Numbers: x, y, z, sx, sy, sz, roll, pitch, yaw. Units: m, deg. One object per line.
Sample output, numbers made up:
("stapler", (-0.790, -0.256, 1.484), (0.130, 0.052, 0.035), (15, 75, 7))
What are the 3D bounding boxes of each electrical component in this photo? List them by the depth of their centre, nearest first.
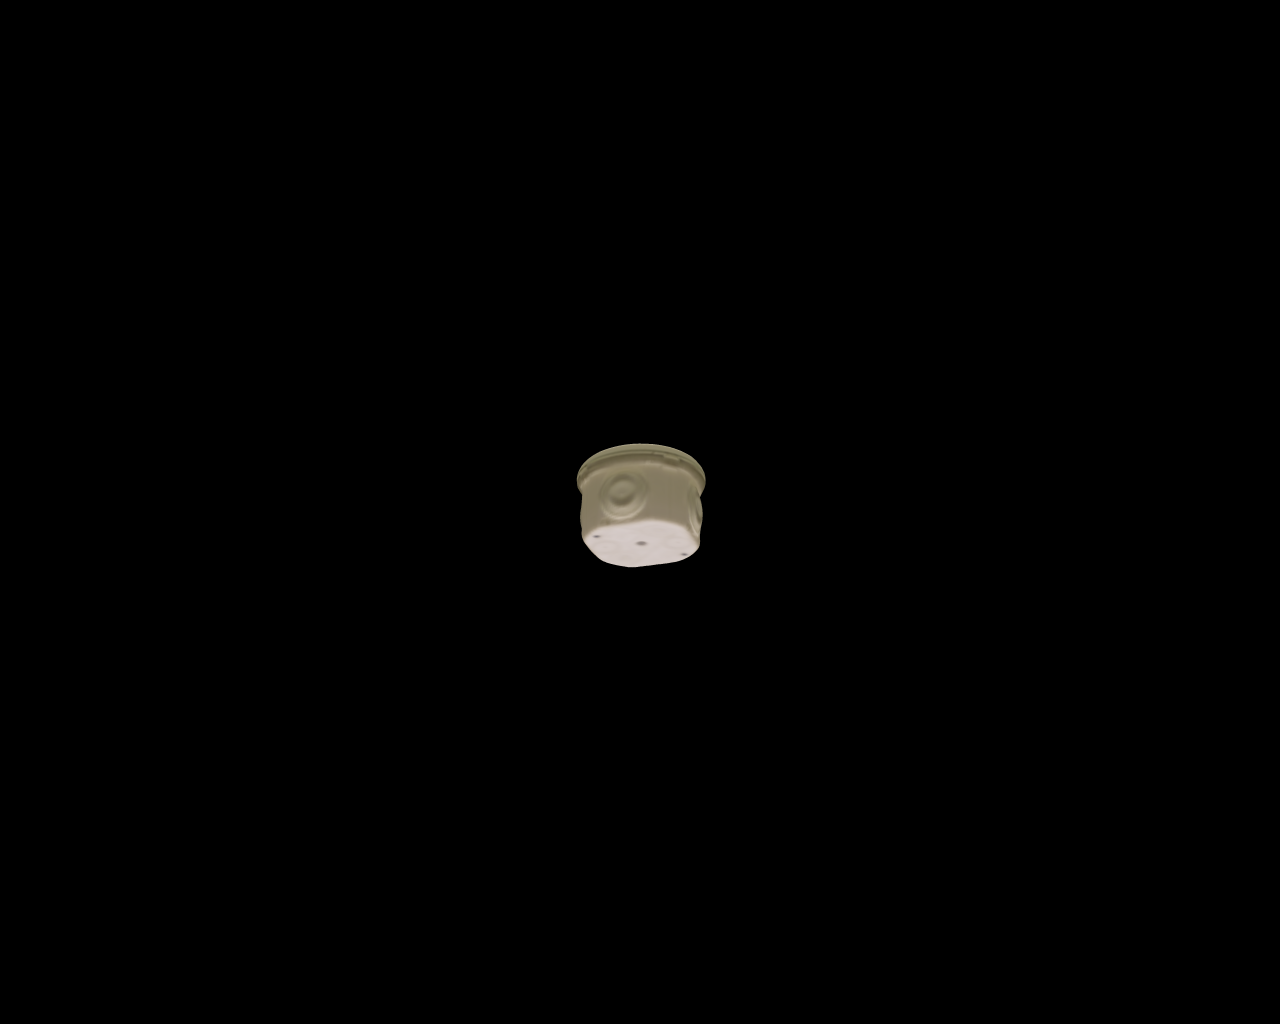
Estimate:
("electrical component", (0.001, -0.003, 0.650), (0.080, 0.051, 0.080), (0, -26, 0))
